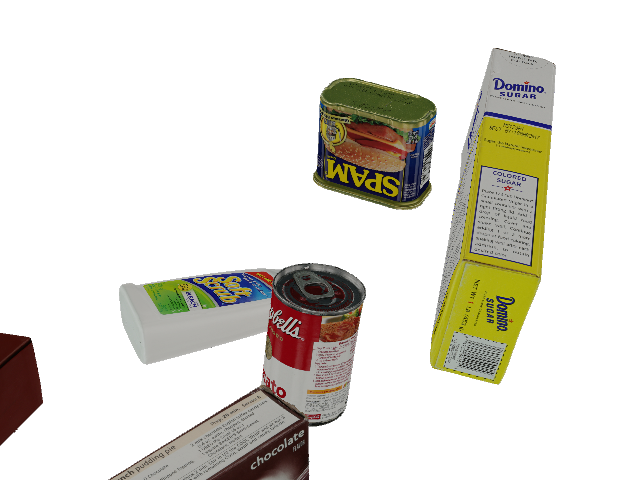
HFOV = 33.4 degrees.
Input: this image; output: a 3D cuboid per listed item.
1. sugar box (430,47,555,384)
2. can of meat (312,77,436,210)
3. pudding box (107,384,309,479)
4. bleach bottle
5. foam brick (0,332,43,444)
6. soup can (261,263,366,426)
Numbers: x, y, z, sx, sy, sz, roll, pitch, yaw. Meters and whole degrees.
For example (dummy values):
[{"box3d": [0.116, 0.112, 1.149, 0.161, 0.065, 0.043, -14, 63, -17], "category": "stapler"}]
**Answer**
[{"box3d": [0.099, -0.018, 0.599, 0.048, 0.176, 0.093, 14, -42, 4], "category": "sugar box"}, {"box3d": [0.046, -0.084, 0.908, 0.102, 0.084, 0.057, 18, 38, 20], "category": "can of meat"}, {"box3d": [-0.056, 0.133, 0.502, 0.113, 0.090, 0.039, -30, 46, -34], "category": "pudding box"}, {"box3d": [-0.098, 0.071, 1.236, 0.250, 0.068, 0.103, -13, 35, -21], "category": "bleach bottle"}, {"box3d": [-0.224, 0.100, 0.685, 0.053, 0.051, 0.078, 6, 29, 22], "category": "foam brick"}, {"box3d": [-0.007, 0.077, 0.788, 0.068, 0.102, 0.068, 6, 28, -3], "category": "soup can"}]
